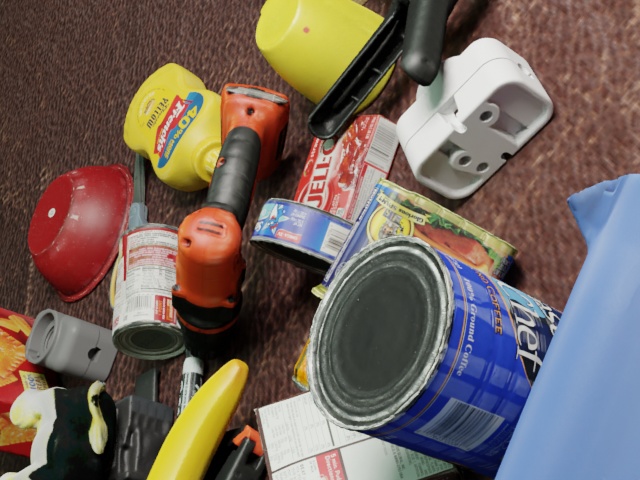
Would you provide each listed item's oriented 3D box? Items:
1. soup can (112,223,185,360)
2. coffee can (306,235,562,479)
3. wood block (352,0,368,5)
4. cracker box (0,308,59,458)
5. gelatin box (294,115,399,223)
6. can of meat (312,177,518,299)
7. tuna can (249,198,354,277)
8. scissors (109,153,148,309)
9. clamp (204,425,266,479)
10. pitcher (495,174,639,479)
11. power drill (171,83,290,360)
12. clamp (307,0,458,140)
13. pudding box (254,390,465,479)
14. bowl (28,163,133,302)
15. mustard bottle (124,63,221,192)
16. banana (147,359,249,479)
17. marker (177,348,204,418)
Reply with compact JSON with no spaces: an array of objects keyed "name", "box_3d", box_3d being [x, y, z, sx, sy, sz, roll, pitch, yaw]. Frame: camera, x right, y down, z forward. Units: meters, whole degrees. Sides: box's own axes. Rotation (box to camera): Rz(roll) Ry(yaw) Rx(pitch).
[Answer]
[{"name":"soup can","box_3d":[-0.146,0.046,0.938,0.069,0.068,0.102,-33,46,38]},{"name":"coffee can","box_3d":[0.078,0.069,0.568,0.103,0.140,0.103,-30,47,39]},{"name":"wood block","box_3d":[-0.002,-0.301,0.942,0.090,0.090,0.206,-40,41,31]},{"name":"cracker box","box_3d":[-0.370,0.118,1.058,0.072,0.213,0.164,-53,36,16]},{"name":"gelatin box","box_3d":[0.018,-0.050,0.815,0.073,0.030,0.089,7,75,54]},{"name":"can of meat","box_3d":[0.059,0.020,0.658,0.084,0.102,0.057,-61,2,0]},{"name":"tuna can","box_3d":[-0.005,0.001,0.766,0.086,0.086,0.034,8,75,54]},{"name":"scissors","box_3d":[-0.170,-0.025,1.058,0.096,0.016,0.201,-18,56,44]},{"name":"clamp","box_3d":[-0.102,0.198,0.810,0.171,0.039,0.120,-48,34,7]},{"name":"pitcher","box_3d":[0.155,0.105,0.472,0.243,0.144,0.149,-66,22,5]},{"name":"power drill","box_3d":[-0.071,-0.014,0.848,0.184,0.057,0.187,104,178,-57]},{"name":"clamp","box_3d":[0.068,-0.165,0.778,0.165,0.036,0.209,-25,33,58]},{"name":"pudding box","box_3d":[0.023,0.129,0.651,0.113,0.039,0.090,-18,45,2]},{"name":"bowl","box_3d":[-0.266,-0.018,1.145,0.162,0.055,0.162,-30,48,39]},{"name":"mustard bottle","box_3d":[-0.123,-0.098,1.005,0.096,0.058,0.192,-56,36,6]},{"name":"banana","box_3d":[-0.097,0.178,0.752,0.070,0.037,0.197,-17,46,42]},{"name":"marker","box_3d":[-0.107,0.129,0.878,0.020,0.020,0.121,-26,50,42]}]
